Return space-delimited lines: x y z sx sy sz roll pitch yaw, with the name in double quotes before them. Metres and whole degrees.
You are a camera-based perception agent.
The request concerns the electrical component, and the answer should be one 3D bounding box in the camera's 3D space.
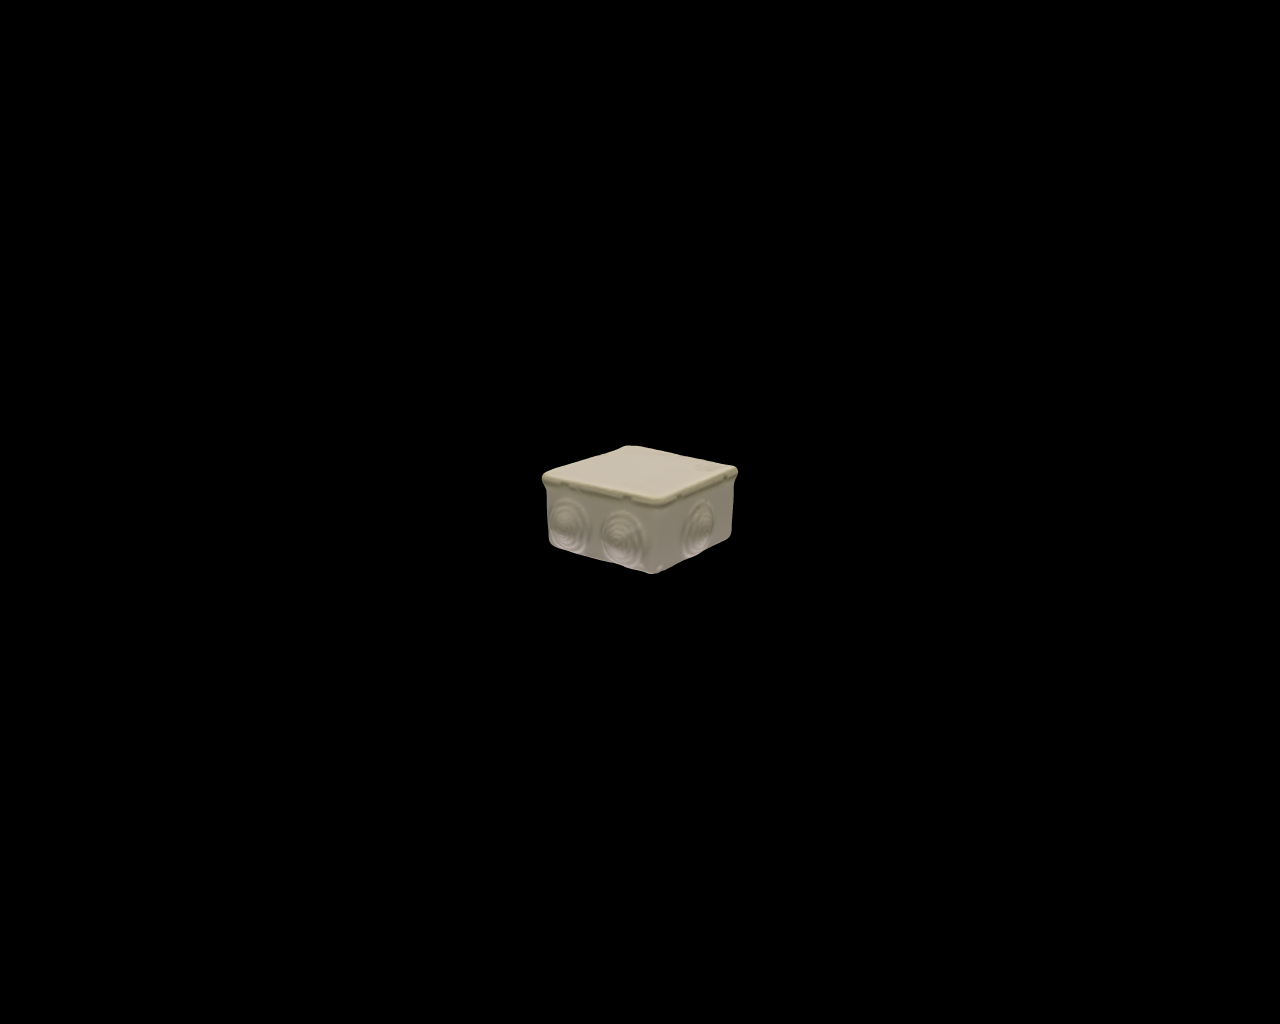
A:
"electrical component" 0.001 -0.003 0.650 0.100 0.048 0.100 14 22 36
